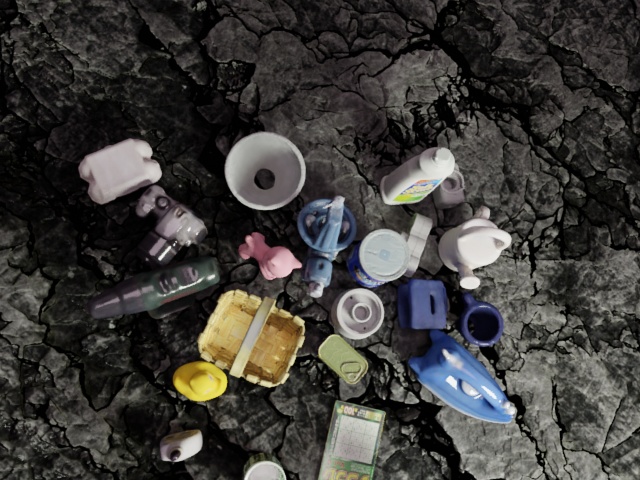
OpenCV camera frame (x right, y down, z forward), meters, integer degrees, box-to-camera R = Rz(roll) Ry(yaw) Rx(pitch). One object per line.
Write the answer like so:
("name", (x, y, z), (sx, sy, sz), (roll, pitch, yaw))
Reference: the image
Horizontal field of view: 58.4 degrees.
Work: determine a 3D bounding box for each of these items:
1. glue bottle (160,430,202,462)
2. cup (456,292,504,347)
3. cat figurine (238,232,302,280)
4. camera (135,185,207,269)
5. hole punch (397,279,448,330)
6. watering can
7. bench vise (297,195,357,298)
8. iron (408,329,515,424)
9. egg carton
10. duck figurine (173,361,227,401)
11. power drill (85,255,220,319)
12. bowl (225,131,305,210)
("glue bottle", (-0.258, 0.381, 1.044), (0.078, 0.173, 0.037), (-8, 81, -9))
("cup", (0.318, 0.166, 1.205), (0.092, 0.095, 0.118), (-26, 85, -12))
("cat figurine", (-0.102, 0.033, 1.156), (0.128, 0.117, 0.067), (39, 77, 0))
("camera", (-0.318, -0.018, 1.143), (0.143, 0.100, 0.137), (37, 77, 0))
("hole punch", (0.220, 0.133, 1.198), (0.101, 0.091, 0.109), (-1, 80, -8))
("watering can", (0.324, 0.013, 1.182), (0.101, 0.194, 0.173), (-4, 80, -8))
("bench vise", (0.022, 0.003, 1.127), (0.121, 0.219, 0.207), (-7, 81, -9))
("iron", (0.313, 0.293, 1.158), (0.258, 0.141, 0.119), (38, 77, 0))
("egg carton", (-0.407, -0.142, 1.168), (0.150, 0.069, 0.107), (-26, 85, -12))
("duck figurine", (-0.234, 0.275, 1.110), (0.104, 0.086, 0.077), (12, 79, -6))
("power drill", (-0.299, 0.098, 1.070), (0.230, 0.208, 0.075), (-22, 83, -11))
("bowl", (-0.116, -0.137, 1.206), (0.167, 0.074, 0.167), (1, 80, -8))
